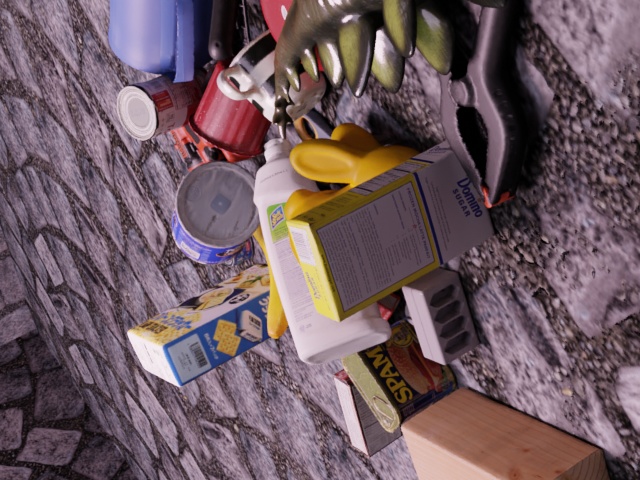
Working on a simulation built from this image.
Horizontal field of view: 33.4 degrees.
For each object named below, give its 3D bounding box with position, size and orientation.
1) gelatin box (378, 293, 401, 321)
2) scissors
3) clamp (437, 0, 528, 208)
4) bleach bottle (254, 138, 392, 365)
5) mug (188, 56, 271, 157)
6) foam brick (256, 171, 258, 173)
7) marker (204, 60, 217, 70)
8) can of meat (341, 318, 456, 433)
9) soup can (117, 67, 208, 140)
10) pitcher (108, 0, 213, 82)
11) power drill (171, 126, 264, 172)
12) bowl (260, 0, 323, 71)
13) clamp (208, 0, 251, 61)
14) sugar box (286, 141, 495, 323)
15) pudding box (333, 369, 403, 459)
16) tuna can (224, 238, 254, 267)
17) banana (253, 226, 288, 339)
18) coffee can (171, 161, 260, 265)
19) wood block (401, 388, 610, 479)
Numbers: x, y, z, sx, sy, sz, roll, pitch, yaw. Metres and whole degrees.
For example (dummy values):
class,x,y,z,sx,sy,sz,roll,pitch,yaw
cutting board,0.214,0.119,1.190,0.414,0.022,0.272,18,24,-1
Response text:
class,x,y,z,sx,sy,sz,roll,pitch,yaw
gelatin box,0.039,0.080,1.206,0.073,0.030,0.089,31,136,1
scissors,0.018,-0.114,1.126,0.096,0.016,0.202,61,157,4
clamp,0.118,-0.131,0.867,0.165,0.036,0.210,26,134,57
bleach bottle,-0.008,0.001,1.153,0.068,0.103,0.251,38,-147,-66
mug,-0.096,-0.159,1.204,0.117,0.093,0.082,50,123,40
foam brick,-0.033,-0.053,1.237,0.078,0.051,0.053,62,175,4
marker,-0.148,-0.220,1.357,0.020,0.020,0.121,64,157,-3
can of meat,0.087,0.146,1.170,0.102,0.083,0.057,56,156,17
soup can,-0.178,-0.162,1.248,0.069,0.102,0.068,19,122,33
pitcher,-0.166,-0.302,1.169,0.149,0.144,0.243,28,143,13
power drill,-0.136,-0.123,1.389,0.184,0.057,0.188,62,156,-5
bowl,-0.011,-0.224,1.018,0.162,0.055,0.162,47,152,34
clamp,-0.094,-0.263,1.096,0.120,0.039,0.171,-86,-7,-71
sugar box,0.065,-0.010,0.931,0.048,0.176,0.093,17,129,57
pudding box,0.070,0.184,1.241,0.039,0.089,0.113,28,140,53
tuna can,-0.131,-0.005,1.537,0.086,0.033,0.086,48,153,34
banana,-0.063,0.031,1.371,0.037,0.069,0.198,62,-176,-65
coffee can,-0.126,-0.030,1.294,0.103,0.102,0.140,61,167,4
wood block,0.182,0.229,1.052,0.206,0.090,0.091,17,130,59
